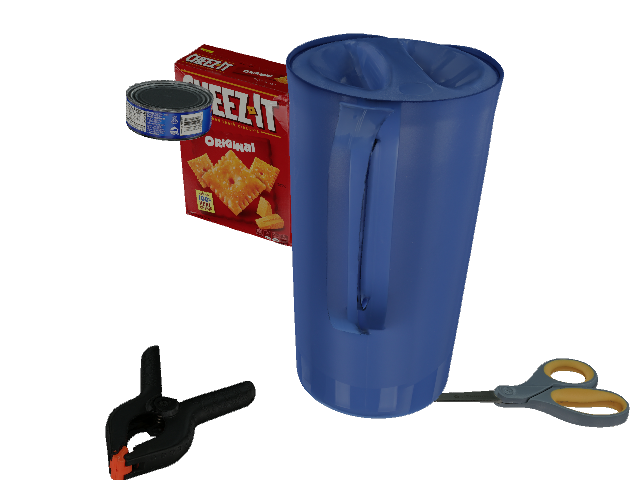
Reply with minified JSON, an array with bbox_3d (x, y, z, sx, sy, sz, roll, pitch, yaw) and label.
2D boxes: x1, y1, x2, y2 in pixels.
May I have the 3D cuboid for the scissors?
[{"bbox_3d":[0.168,0.126,0.936,0.201,0.016,0.096,9,27,0],"label":"scissors"}]

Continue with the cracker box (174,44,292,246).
[{"bbox_3d":[-0.089,-0.112,1.294,0.164,0.214,0.072,18,39,25],"label":"cracker box"}]

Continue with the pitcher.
[{"bbox_3d":[0.037,-0.003,0.696,0.149,0.243,0.145,-13,31,-27],"label":"pitcher"}]

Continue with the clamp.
[{"bbox_3d":[-0.152,0.157,0.991,0.120,0.039,0.171,18,29,25],"label":"clamp"}]

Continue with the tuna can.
[{"bbox_3d":[-0.149,-0.128,1.052,0.086,0.034,0.086,5,27,-3],"label":"tuna can"}]
